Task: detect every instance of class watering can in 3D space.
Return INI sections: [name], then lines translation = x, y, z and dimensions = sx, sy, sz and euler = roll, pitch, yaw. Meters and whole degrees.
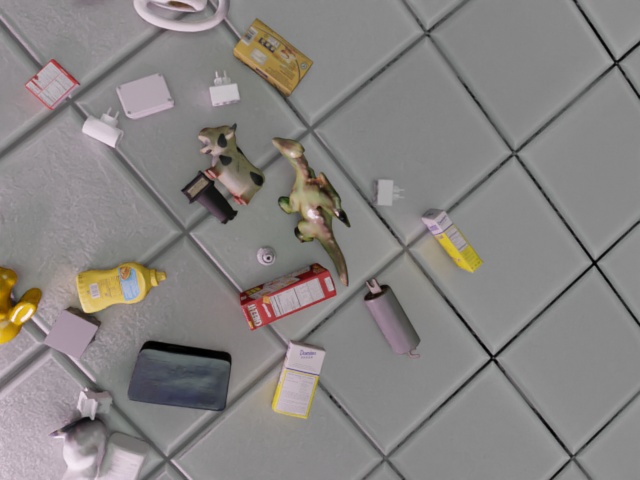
[watering can]
translation = -0.372, -0.600, 1.162
dimensions = 0.347, 0.104, 0.224
euler = 9, 91, -12

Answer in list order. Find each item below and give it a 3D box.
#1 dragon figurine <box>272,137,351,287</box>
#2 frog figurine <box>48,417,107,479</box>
[dragon figurine]
translation = 0.004, -0.060, 1.196
dimensions = 0.123, 0.242, 0.408
euler = -32, 97, -11
[frog figurine]
translation = -0.532, 0.491, 1.170
dimensions = 0.124, 0.135, 0.161
euler = -22, 78, -36
